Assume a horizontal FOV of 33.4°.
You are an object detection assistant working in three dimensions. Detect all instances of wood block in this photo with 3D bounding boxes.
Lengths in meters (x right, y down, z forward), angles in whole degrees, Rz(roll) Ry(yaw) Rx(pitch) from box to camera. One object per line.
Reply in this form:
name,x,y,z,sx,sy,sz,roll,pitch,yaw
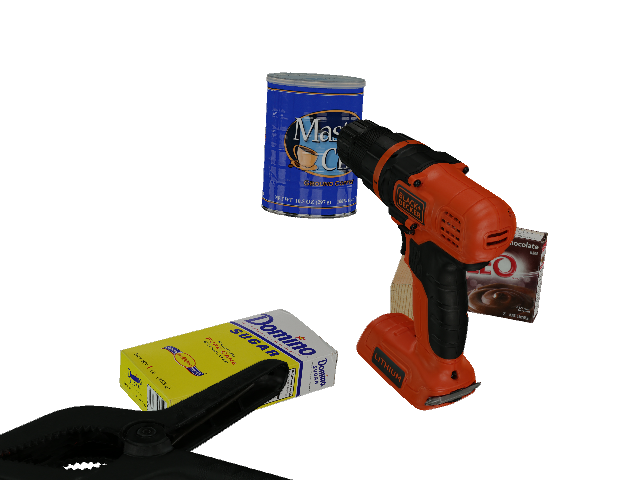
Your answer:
wood block,0.166,0.068,1.630,0.091,0.090,0.206,4,22,11

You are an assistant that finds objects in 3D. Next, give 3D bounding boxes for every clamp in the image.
clamp,-0.092,0.115,0.592,0.209,0.036,0.164,-1,22,-10

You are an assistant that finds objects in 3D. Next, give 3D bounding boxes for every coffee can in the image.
coffee can,-0.008,-0.102,1.121,0.103,0.140,0.103,3,13,-1

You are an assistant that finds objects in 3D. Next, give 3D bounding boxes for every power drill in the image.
power drill,0.066,0.017,0.797,0.057,0.188,0.185,-16,34,-25

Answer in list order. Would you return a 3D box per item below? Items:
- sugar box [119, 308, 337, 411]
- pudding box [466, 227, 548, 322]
sugar box,-0.081,0.115,0.963,0.175,0.048,0.093,-16,34,-34
pudding box,0.171,0.028,1.094,0.114,0.090,0.039,9,23,16
